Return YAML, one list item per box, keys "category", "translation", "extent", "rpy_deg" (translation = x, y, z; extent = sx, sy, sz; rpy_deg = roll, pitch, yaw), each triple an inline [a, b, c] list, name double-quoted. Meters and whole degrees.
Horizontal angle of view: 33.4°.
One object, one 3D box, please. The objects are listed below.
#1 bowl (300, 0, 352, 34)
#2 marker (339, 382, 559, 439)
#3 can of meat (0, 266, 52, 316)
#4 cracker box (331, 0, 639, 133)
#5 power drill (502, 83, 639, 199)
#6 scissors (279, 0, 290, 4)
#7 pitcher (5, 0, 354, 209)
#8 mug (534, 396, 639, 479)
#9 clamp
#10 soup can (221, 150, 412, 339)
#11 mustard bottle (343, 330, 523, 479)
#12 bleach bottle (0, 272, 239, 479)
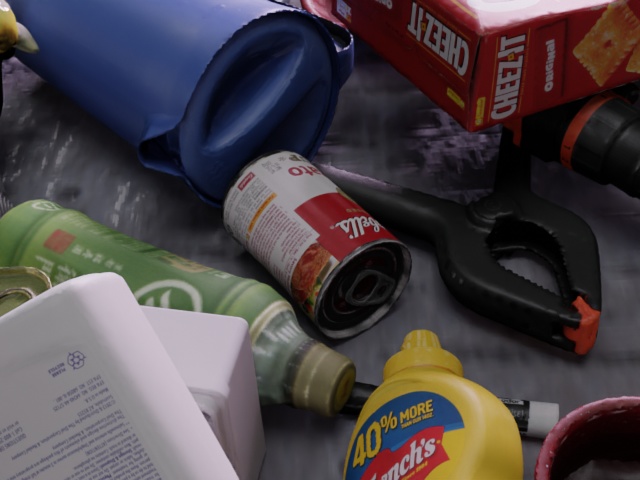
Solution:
- category: "bowl"
  translation: [0.064, -0.207, 0.804]
  extent: [0.162, 0.055, 0.162]
  rpy_deg: [-22, 48, 27]
- category: "marker"
  translation: [0.064, 0.089, 0.566]
  extent: [0.121, 0.020, 0.020]
  rpy_deg: [5, 46, 10]
- category: "can of meat"
  translation: [-0.185, 0.064, 0.567]
  extent: [0.102, 0.084, 0.057]
  rpy_deg: [-3, 45, 3]
- category: "cracker box"
  translation: [0.138, -0.158, 0.658]
  extent: [0.213, 0.072, 0.164]
  rpy_deg: [-18, 42, -22]
- category: "power drill"
  translation: [0.205, -0.099, 0.690]
  extent: [0.187, 0.057, 0.185]
  rpy_deg: [-27, 51, -35]
- category: "scissors"
  translation: [-0.052, -0.159, 0.822]
  extent: [0.096, 0.016, 0.202]
  rpy_deg: [-10, 45, -2]
- category: "pitcher"
  translation: [-0.105, -0.131, 0.729]
  extent: [0.243, 0.149, 0.145]
  rpy_deg: [32, 95, 35]
- category: "mug"
  translation: [0.149, 0.125, 0.479]
  extent: [0.117, 0.081, 0.093]
  rpy_deg: [-30, 50, -22]
- category: "clamp"
  translation: [0.092, -0.008, 0.645]
  extent: [0.164, 0.036, 0.210]
  rpy_deg: [-16, 44, -10]
- category: "soup can"
  translation: [-0.004, 0.001, 0.624]
  extent: [0.068, 0.068, 0.102]
  rpy_deg: [-29, 50, -22]
- category: "mustard bottle"
  translation: [0.051, 0.120, 0.491]
  extent: [0.058, 0.096, 0.191]
  rpy_deg: [32, 38, -26]
- category: "bleach bottle"
  translation: [-0.065, 0.143, 0.426]
  extent: [0.103, 0.068, 0.251]
  rpy_deg: [-30, 85, 10]
